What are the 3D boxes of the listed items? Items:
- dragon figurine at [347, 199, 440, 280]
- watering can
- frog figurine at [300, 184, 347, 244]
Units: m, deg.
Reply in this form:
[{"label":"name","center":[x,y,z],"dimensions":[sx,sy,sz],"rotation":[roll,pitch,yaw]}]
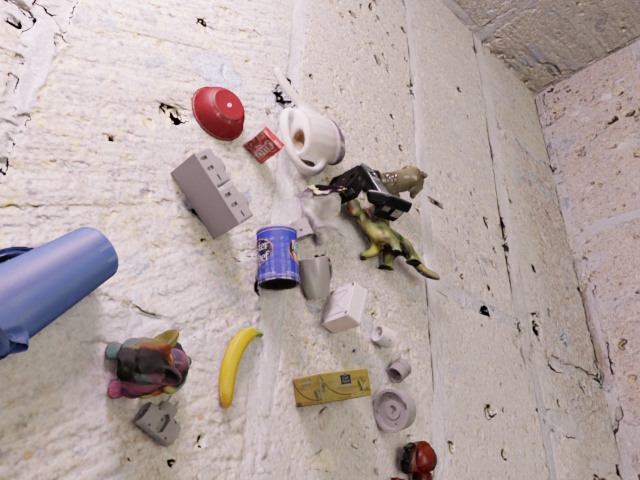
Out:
[{"label":"dragon figurine","center":[0.228,-0.021,1.643],"dimensions":[0.406,0.120,0.248],"rotation":[25,46,-37]},{"label":"watering can","center":[-0.035,-0.346,1.538],"dimensions":[0.224,0.103,0.352],"rotation":[6,66,-45]},{"label":"frog figurine","center":[0.004,-0.073,1.459],"dimensions":[0.139,0.123,0.157],"rotation":[-25,124,-58]}]
